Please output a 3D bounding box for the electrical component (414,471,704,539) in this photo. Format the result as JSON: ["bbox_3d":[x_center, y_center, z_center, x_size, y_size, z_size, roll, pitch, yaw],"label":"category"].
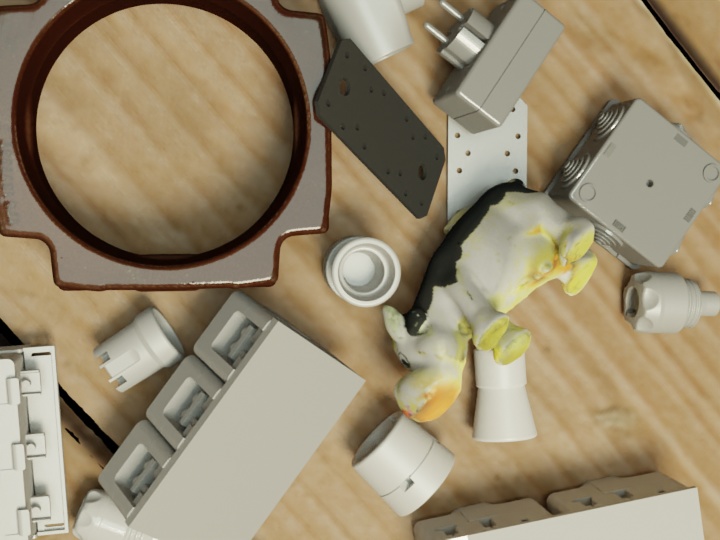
[{"bbox_3d":[0.138,0.210,0.739,0.186,0.060,0.105,-10,95,-8],"label":"electrical component"}]

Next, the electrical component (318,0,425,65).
[{"bbox_3d":[0.016,-0.182,0.705,0.079,0.043,0.077,-27,97,-8],"label":"electrical component"}]

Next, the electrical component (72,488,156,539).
[{"bbox_3d":[-0.154,0.168,0.703,0.061,0.035,0.035,24,89,-12],"label":"electrical component"}]

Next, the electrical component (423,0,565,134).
[{"bbox_3d":[0.077,-0.146,0.708,0.076,0.047,0.083,36,81,-14],"label":"electrical component"}]

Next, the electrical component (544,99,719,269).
[{"bbox_3d":[0.189,-0.059,0.737,0.100,0.048,0.099,36,87,-10],"label":"electrical component"}]

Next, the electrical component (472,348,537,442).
[{"bbox_3d":[0.097,0.082,0.735,0.044,0.044,0.065,-3,89,-9],"label":"electrical component"}]

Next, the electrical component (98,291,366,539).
[{"bbox_3d":[-0.083,0.100,0.684,0.089,0.062,0.150,38,87,-40],"label":"electrical component"}]

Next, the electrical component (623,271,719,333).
[{"bbox_3d":[0.219,0.023,0.750,0.062,0.043,0.043,2,93,-10],"label":"electrical component"}]

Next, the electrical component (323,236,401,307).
[{"bbox_3d":[0.000,0.000,0.707,0.045,0.055,0.045,-1,93,-9],"label":"electrical component"}]

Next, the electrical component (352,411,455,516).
[{"bbox_3d":[0.028,0.128,0.720,0.047,0.055,0.055,43,86,-5],"label":"electrical component"}]

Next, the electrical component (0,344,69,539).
[{"bbox_3d":[-0.228,0.112,0.673,0.079,0.063,0.121,-4,94,-9],"label":"electrical component"}]

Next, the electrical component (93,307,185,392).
[{"bbox_3d":[-0.143,0.052,0.696,0.046,0.040,0.040,-33,98,0],"label":"electrical component"}]
